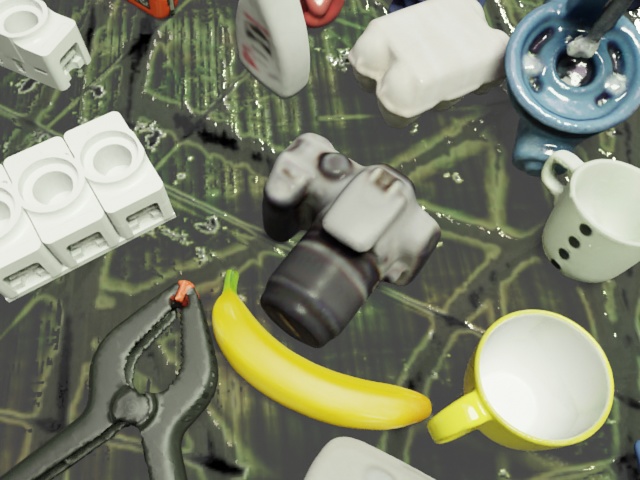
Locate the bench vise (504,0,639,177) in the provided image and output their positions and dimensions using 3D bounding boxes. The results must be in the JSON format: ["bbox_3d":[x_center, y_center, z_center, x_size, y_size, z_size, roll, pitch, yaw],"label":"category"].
[{"bbox_3d":[0.215,-0.188,0.482,0.121,0.220,0.207,-1,64,-4],"label":"bench vise"}]

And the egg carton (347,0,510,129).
[{"bbox_3d":[0.108,-0.174,0.553,0.150,0.069,0.107,-26,69,-15],"label":"egg carton"}]

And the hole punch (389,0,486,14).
[{"bbox_3d":[0.131,-0.284,0.595,0.101,0.091,0.109,21,65,7],"label":"hole punch"}]

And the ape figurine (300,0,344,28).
[{"bbox_3d":[-0.009,-0.262,0.575,0.076,0.092,0.077,-11,65,-8],"label":"ape figurine"}]

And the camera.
[{"bbox_3d":[0.004,0.002,0.445,0.143,0.101,0.137,34,67,12],"label":"camera"}]

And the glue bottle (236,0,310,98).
[{"bbox_3d":[-0.043,-0.205,0.500,0.078,0.173,0.037,40,69,15],"label":"glue bottle"}]

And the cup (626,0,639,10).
[{"bbox_3d":[0.330,-0.297,0.611,0.118,0.095,0.091,-2,64,-4],"label":"cup"}]

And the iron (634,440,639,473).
[{"bbox_3d":[0.286,0.239,0.326,0.118,0.141,0.258,-6,65,-6],"label":"iron"}]

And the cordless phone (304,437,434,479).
[{"bbox_3d":[0.056,0.170,0.320,0.147,0.185,0.094,25,66,9],"label":"cordless phone"}]
